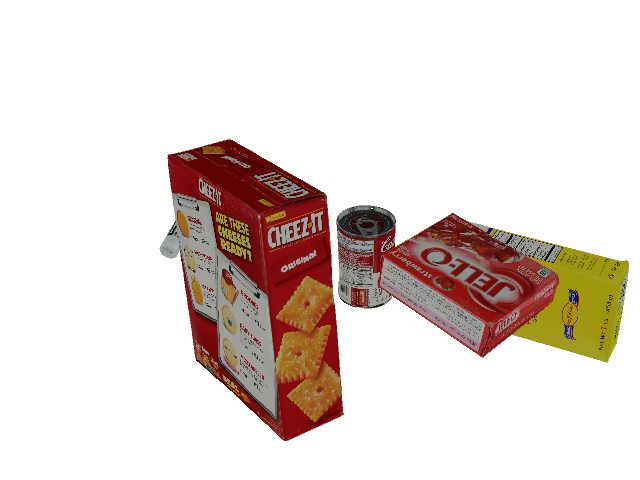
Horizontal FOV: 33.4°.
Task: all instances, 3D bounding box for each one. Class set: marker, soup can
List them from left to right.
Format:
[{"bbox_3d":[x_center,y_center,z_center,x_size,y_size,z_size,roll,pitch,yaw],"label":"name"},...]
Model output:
[{"bbox_3d":[-0.135,-0.029,1.102,0.020,0.020,0.121,0,42,22],"label":"marker"},{"bbox_3d":[0.052,0.020,1.241,0.068,0.102,0.068,-1,32,0],"label":"soup can"}]

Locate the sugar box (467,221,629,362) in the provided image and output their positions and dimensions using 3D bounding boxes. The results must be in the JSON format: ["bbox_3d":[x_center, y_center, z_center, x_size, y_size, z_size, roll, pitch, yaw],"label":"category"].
[{"bbox_3d":[0.195,0.045,1.008,0.176,0.093,0.048,13,34,21],"label":"sugar box"}]

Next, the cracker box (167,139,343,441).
[{"bbox_3d":[-0.055,0.038,0.918,0.072,0.214,0.164,-19,30,-28],"label":"cracker box"}]

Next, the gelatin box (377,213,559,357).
[{"bbox_3d":[0.093,0.025,0.675,0.089,0.030,0.073,34,45,31],"label":"gelatin box"}]
